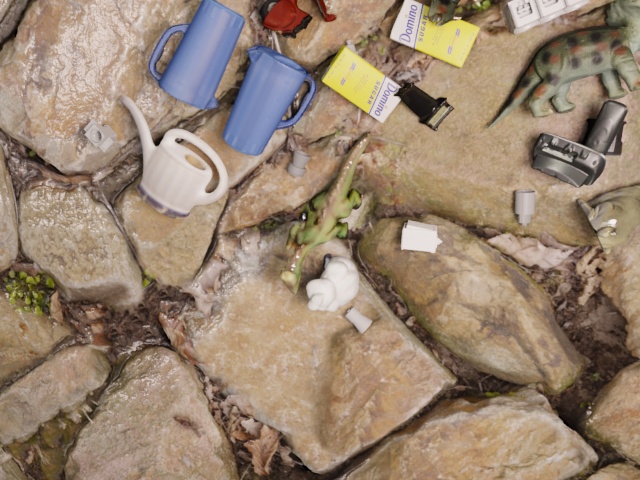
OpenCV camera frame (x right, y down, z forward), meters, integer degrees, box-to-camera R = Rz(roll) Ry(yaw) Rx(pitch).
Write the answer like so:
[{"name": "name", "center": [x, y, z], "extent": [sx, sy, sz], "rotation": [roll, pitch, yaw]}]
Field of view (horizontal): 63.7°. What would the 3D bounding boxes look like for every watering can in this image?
[{"name": "watering can", "center": [-0.400, -0.196, 1.326], "extent": [0.348, 0.105, 0.221], "rotation": [36, 109, 2]}]

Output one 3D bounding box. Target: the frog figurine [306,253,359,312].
[{"name": "frog figurine", "center": [0.033, 0.115, 1.271], "extent": [0.123, 0.161, 0.135], "rotation": [21, 108, 5]}]

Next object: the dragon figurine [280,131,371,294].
[{"name": "dragon figurine", "center": [0.004, -0.060, 1.199], "extent": [0.122, 0.245, 0.404], "rotation": [25, 110, 10]}]
